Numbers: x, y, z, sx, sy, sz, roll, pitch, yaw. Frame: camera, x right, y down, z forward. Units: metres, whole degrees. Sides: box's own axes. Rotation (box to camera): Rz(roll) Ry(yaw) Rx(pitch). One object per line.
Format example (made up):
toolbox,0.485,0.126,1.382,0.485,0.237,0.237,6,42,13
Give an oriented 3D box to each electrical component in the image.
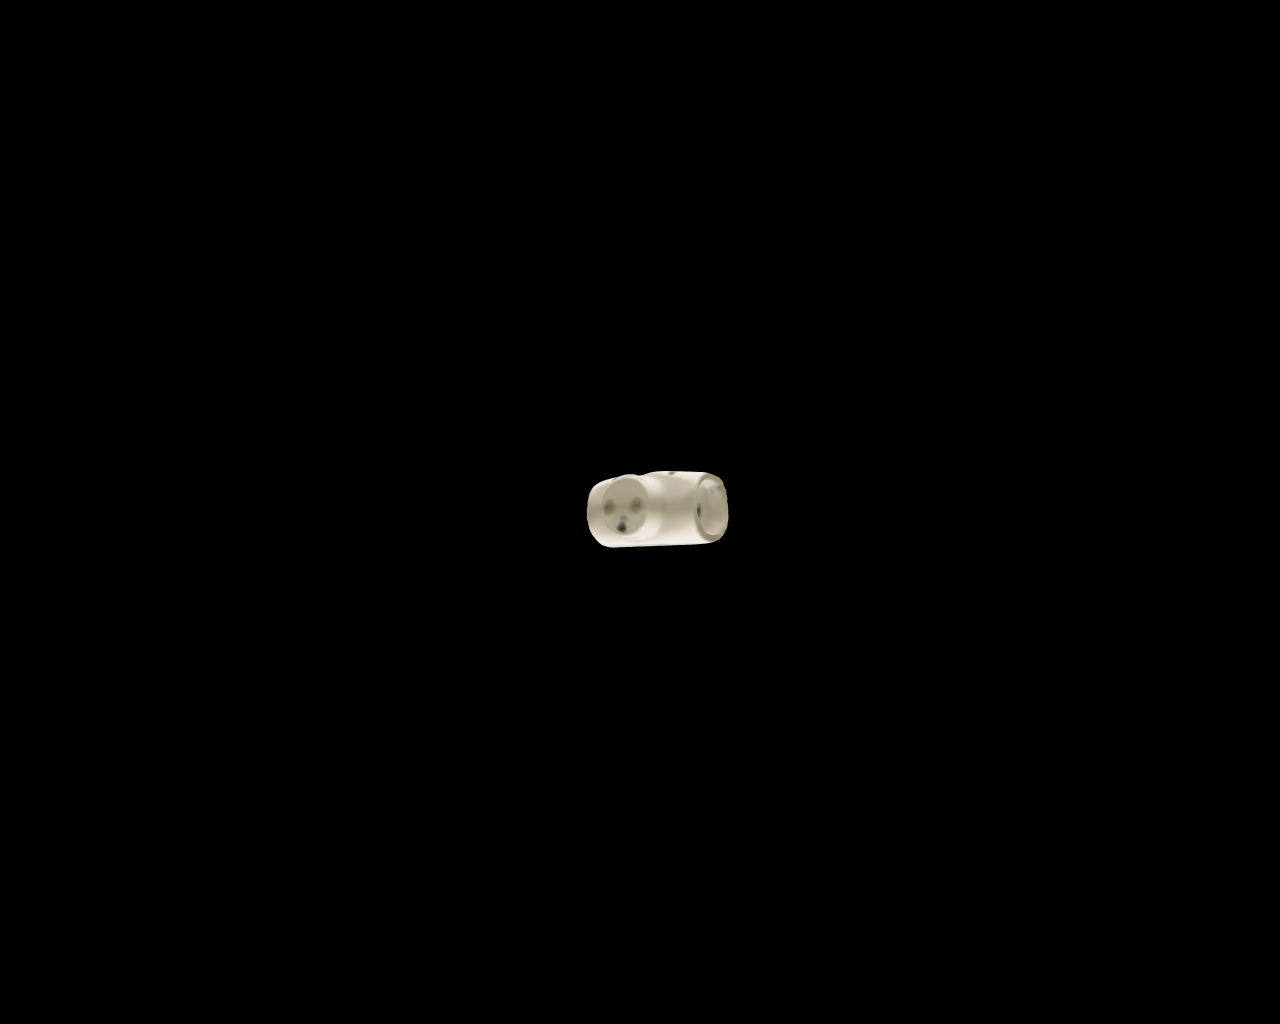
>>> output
electrical component,0.001,-0.003,0.650,0.077,0.043,0.079,-3,-6,33
